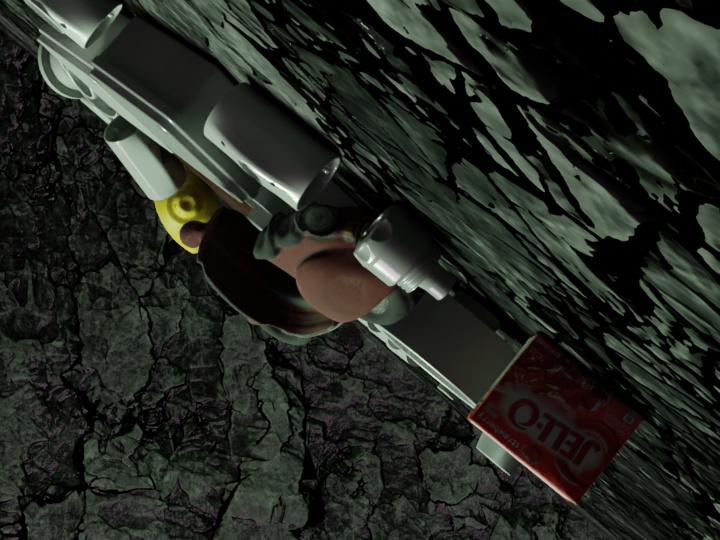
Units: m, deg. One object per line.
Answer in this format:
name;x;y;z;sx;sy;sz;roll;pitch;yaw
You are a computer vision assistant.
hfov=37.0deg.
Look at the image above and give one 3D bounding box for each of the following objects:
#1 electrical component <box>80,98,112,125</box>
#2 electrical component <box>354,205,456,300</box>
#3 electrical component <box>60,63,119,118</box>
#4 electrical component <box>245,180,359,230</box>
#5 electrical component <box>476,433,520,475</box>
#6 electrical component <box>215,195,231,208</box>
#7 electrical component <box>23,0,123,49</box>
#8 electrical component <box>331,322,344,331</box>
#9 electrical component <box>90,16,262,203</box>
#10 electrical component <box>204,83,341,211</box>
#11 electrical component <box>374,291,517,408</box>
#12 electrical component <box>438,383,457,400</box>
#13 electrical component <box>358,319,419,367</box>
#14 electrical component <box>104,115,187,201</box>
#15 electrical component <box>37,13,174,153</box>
electrical component;-0.240;-0.175;1.118;0.096;0.061;0.061;43;174;-35
electrical component;0.031;-0.007;0.667;0.062;0.043;0.043;39;176;-8
electrical component;-0.235;-0.191;0.995;0.099;0.064;0.099;41;160;19
electrical component;-0.054;-0.049;0.830;0.108;0.060;0.108;40;175;4
electrical component;0.146;0.151;1.061;0.079;0.077;0.043;43;175;-35
electrical component;-0.105;-0.054;1.114;0.095;0.059;0.054;61;173;-1
electrical component;-0.217;-0.200;0.787;0.077;0.044;0.079;41;175;-10
electrical component;-0.056;0.015;1.224;0.108;0.108;0.060;39;170;13
electrical component;-0.120;-0.114;0.763;0.109;0.056;0.108;36;174;38
electrical component;-0.054;-0.075;0.691;0.077;0.043;0.079;39;175;8
electrical component;0.070;0.050;0.796;0.108;0.060;0.108;40;176;3
electrical component;0.091;0.080;0.905;0.043;0.062;0.043;39;176;4
electrical component;0.048;0.061;1.135;0.074;0.052;0.138;36;174;43
electrical component;-0.198;-0.119;1.006;0.079;0.043;0.077;-88;-24;-43
electrical component;-0.186;-0.159;0.859;0.109;0.056;0.109;36;174;42
